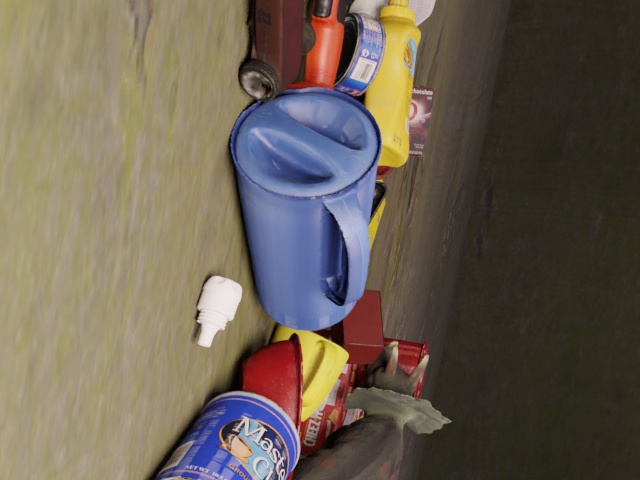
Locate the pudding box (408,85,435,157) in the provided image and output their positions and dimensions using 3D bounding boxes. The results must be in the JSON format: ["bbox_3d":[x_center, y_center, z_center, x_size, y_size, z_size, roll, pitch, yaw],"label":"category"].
[{"bbox_3d":[0.084,-0.155,1.350,0.113,0.039,0.090,0,106,-30],"label":"pudding box"}]

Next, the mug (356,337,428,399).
[{"bbox_3d":[0.094,0.184,1.424,0.093,0.081,0.117,-43,141,-72],"label":"mug"}]

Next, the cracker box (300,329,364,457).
[{"bbox_3d":[0.017,0.223,1.477,0.213,0.072,0.164,60,43,-72],"label":"cracker box"}]

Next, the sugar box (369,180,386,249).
[{"bbox_3d":[0.044,0.001,1.448,0.093,0.048,0.176,72,31,-64],"label":"sugar box"}]

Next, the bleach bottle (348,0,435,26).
[{"bbox_3d":[0.086,-0.296,1.320,0.250,0.068,0.103,-50,148,-60],"label":"bleach bottle"}]

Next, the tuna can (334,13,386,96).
[{"bbox_3d":[0.036,-0.201,1.155,0.086,0.033,0.086,-40,-137,52],"label":"tuna can"}]

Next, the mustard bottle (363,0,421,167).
[{"bbox_3d":[0.079,-0.184,1.190,0.096,0.058,0.191,47,49,-74],"label":"mustard bottle"}]

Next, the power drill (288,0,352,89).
[{"bbox_3d":[0.001,-0.210,1.041,0.184,0.057,0.188,-3,104,-77],"label":"power drill"}]

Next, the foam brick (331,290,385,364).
[{"bbox_3d":[0.044,0.104,1.277,0.053,0.051,0.078,118,-26,-55],"label":"foam brick"}]

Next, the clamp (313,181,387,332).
[{"bbox_3d":[0.008,0.037,1.231,0.210,0.036,0.164,-64,170,20],"label":"clamp"}]

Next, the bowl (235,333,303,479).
[{"bbox_3d":[-0.057,0.173,1.085,0.162,0.055,0.162,-174,-90,-81],"label":"bowl"}]

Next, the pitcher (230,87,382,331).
[{"bbox_3d":[-0.008,-0.011,1.016,0.243,0.145,0.149,89,18,-53],"label":"pitcher"}]

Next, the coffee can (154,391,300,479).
[{"bbox_3d":[-0.087,0.215,0.958,0.140,0.103,0.103,-53,152,-60],"label":"coffee can"}]
